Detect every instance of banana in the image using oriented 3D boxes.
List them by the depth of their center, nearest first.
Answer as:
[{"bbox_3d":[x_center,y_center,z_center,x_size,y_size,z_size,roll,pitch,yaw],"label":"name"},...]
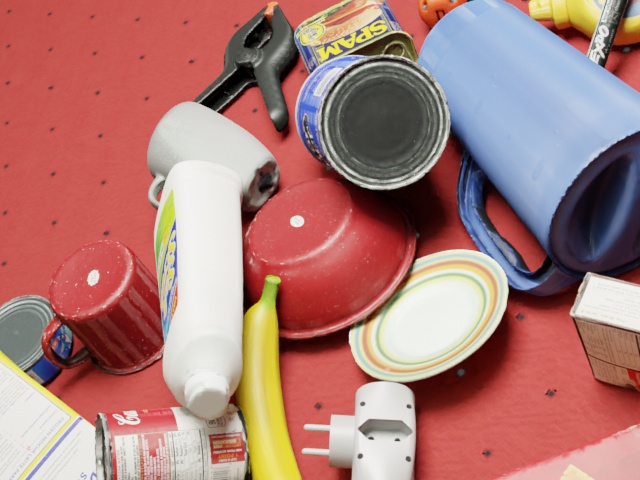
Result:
[{"bbox_3d":[-0.040,0.127,0.796,0.037,0.070,0.198,-1,58,-14],"label":"banana"}]

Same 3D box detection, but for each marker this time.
[{"bbox_3d":[0.233,-0.159,0.887,0.020,0.020,0.121,20,94,35],"label":"marker"}]

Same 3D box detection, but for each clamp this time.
[{"bbox_3d":[-0.076,-0.166,1.059,0.120,0.039,0.171,-3,50,17],"label":"clamp"}]

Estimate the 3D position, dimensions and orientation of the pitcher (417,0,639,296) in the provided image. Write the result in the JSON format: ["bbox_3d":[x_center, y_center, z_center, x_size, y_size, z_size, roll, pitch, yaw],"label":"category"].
[{"bbox_3d":[0.167,-0.082,0.830,0.149,0.145,0.243,-23,43,-10],"label":"pitcher"}]

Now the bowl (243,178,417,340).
[{"bbox_3d":[-0.006,0.001,0.871,0.162,0.055,0.162,-18,42,16],"label":"bowl"}]

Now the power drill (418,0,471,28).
[{"bbox_3d":[0.182,-0.292,1.027,0.188,0.057,0.184,-11,54,21],"label":"power drill"}]

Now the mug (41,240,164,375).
[{"bbox_3d":[-0.184,0.061,0.900,0.117,0.081,0.093,-39,48,-8],"label":"mug"}]

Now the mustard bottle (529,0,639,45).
[{"bbox_3d":[0.277,-0.217,0.920,0.192,0.058,0.096,-9,64,20],"label":"mustard bottle"}]

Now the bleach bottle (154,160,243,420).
[{"bbox_3d":[-0.090,0.039,0.821,0.068,0.103,0.251,11,29,-15],"label":"bleach bottle"}]

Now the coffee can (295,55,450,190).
[{"bbox_3d":[0.039,-0.099,0.868,0.103,0.103,0.140,-32,12,-2],"label":"coffee can"}]

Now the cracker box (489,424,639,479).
[{"bbox_3d":[0.200,0.195,0.623,0.214,0.072,0.164,-22,48,7],"label":"cracker box"}]

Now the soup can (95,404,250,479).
[{"bbox_3d":[-0.108,0.155,0.772,0.102,0.069,0.068,-2,45,-18],"label":"soup can"}]

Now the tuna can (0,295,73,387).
[{"bbox_3d":[-0.263,0.093,0.944,0.086,0.033,0.086,-13,50,16],"label":"tuna can"}]

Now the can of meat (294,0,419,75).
[{"bbox_3d":[0.032,-0.181,1.009,0.102,0.057,0.084,-25,45,4],"label":"can of meat"}]

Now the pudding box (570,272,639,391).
[{"bbox_3d":[0.228,0.070,0.696,0.114,0.090,0.039,12,61,32],"label":"pudding box"}]

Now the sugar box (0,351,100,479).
[{"bbox_3d":[-0.227,0.168,0.840,0.176,0.048,0.093,32,72,24],"label":"sugar box"}]
